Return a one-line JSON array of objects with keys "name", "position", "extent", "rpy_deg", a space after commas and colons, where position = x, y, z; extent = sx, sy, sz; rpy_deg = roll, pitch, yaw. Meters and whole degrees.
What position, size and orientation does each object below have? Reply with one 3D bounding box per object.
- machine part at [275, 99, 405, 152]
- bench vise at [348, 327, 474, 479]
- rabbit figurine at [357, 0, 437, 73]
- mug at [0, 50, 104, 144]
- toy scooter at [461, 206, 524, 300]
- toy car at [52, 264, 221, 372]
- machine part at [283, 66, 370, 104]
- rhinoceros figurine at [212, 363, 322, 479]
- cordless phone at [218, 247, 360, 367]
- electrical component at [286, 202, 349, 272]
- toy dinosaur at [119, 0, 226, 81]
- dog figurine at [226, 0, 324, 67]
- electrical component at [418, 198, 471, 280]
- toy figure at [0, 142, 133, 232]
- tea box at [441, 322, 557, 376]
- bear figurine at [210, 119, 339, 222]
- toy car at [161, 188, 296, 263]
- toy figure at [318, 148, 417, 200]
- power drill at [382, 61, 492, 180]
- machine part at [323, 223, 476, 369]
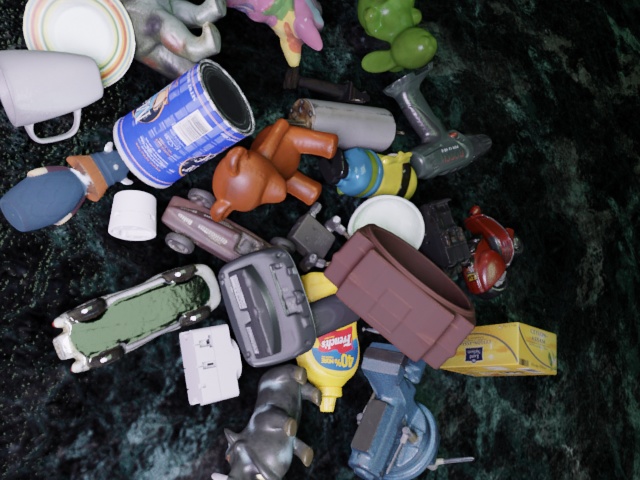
[{"name": "machine part", "position": [0.037, -0.184, 0.876], "extent": [0.243, 0.079, 0.079], "rpy_deg": [-4, 79, -35]}, {"name": "bench vise", "position": [0.127, 0.259, 0.789], "extent": [0.240, 0.129, 0.224], "rpy_deg": [52, 43, -36]}, {"name": "rabbit figurine", "position": [0.131, -0.362, 0.944], "extent": [0.121, 0.159, 0.170], "rpy_deg": [-11, 64, -34]}, {"name": "mug", "position": [-0.313, -0.173, 0.634], "extent": [0.107, 0.081, 0.109], "rpy_deg": [-23, 118, -30]}, {"name": "toy scooter", "position": [0.307, 0.014, 1.002], "extent": [0.135, 0.075, 0.184], "rpy_deg": [51, 52, -12]}, {"name": "toy car", "position": [-0.212, 0.087, 0.642], "extent": [0.202, 0.056, 0.073], "rpy_deg": [-23, 96, -35]}, {"name": "machine part", "position": [0.010, -0.250, 0.885], "extent": [0.139, 0.084, 0.039], "rpy_deg": [11, 104, -19]}, {"name": "rhinoceros figurine", "position": [-0.067, 0.239, 0.665], "extent": [0.073, 0.112, 0.190], "rpy_deg": [64, 34, -38]}, {"name": "cordless phone", "position": [-0.029, 0.073, 0.708], "extent": [0.184, 0.089, 0.146], "rpy_deg": [-16, 86, -35]}, {"name": "electrical component", "position": [-0.003, -0.002, 0.814], "extent": [0.078, 0.045, 0.102], "rpy_deg": [49, 56, -14]}, {"name": "toy dinosaur", "position": [-0.237, -0.325, 0.703], "extent": [0.131, 0.192, 0.404], "rpy_deg": [-44, 121, -69]}, {"name": "dog figurine", "position": [-0.091, -0.365, 0.827], "extent": [0.191, 0.108, 0.219], "rpy_deg": [-42, 104, -35]}, {"name": "electrical component", "position": [0.183, 0.009, 0.894], "extent": [0.058, 0.115, 0.134], "rpy_deg": [-14, 82, -34]}, {"name": "toy figure", "position": [-0.292, -0.066, 0.631], "extent": [0.058, 0.064, 0.154], "rpy_deg": [31, 47, 20]}, {"name": "tea box", "position": [0.284, 0.182, 0.878], "extent": [0.098, 0.170, 0.068], "rpy_deg": [20, 68, -30]}, {"name": "bear figurine", "position": [-0.061, -0.089, 0.721], "extent": [0.132, 0.120, 0.196], "rpy_deg": [21, 27, -1]}, {"name": "toy car", "position": [-0.117, 0.005, 0.733], "extent": [0.202, 0.053, 0.089], "rpy_deg": [34, 63, -23]}, {"name": "toy figure", "position": [0.083, -0.103, 0.882], "extent": [0.180, 0.082, 0.089], "rpy_deg": [-1, 96, -42]}, {"name": "power drill", "position": [0.217, -0.223, 1.015], "extent": [0.232, 0.086, 0.207], "rpy_deg": [-32, 103, -33]}, {"name": "machine part", "position": [0.116, 0.068, 0.747], "extent": [0.201, 0.087, 0.201], "rpy_deg": [39, 13, 8]}]
